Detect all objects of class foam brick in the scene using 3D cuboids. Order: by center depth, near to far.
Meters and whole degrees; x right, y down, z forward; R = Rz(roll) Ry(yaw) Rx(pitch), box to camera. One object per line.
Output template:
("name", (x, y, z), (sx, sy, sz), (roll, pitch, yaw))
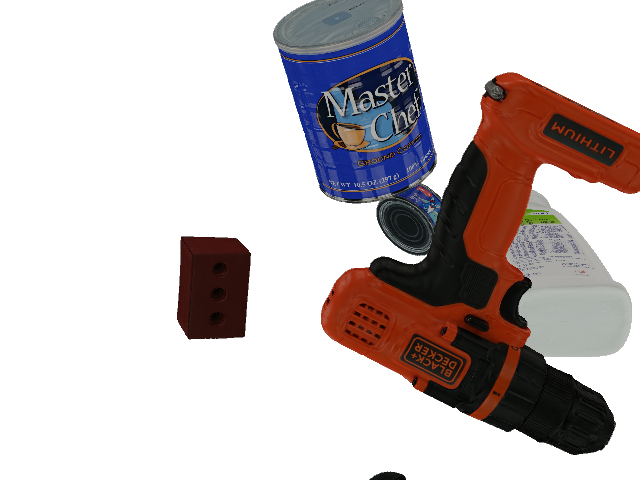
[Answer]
("foam brick", (-0.093, 0.040, 0.924), (0.053, 0.078, 0.051), (-1, 15, -18))

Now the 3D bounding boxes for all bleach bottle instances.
("bleach bottle", (0.197, 0.011, 0.959), (0.102, 0.068, 0.251), (-1, 26, 1))

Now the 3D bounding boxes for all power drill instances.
("power drill", (0.117, 0.015, 0.601), (0.184, 0.188, 0.057), (26, 12, -5))

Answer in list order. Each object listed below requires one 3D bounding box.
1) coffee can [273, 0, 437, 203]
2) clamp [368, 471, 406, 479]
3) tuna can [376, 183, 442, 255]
("coffee can", (0.030, -0.116, 0.857), (0.103, 0.140, 0.103), (-13, 32, 8))
("clamp", (-0.028, 0.204, 0.635), (0.210, 0.036, 0.164), (-5, 28, 2))
("tuna can", (0.107, -0.025, 1.226), (0.086, 0.086, 0.033), (0, 36, 48))
